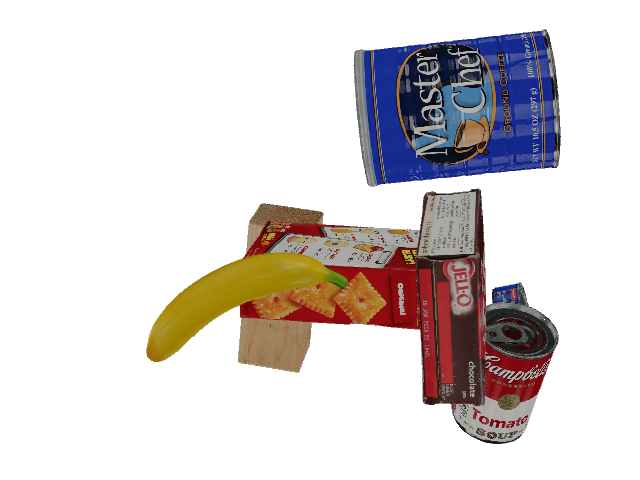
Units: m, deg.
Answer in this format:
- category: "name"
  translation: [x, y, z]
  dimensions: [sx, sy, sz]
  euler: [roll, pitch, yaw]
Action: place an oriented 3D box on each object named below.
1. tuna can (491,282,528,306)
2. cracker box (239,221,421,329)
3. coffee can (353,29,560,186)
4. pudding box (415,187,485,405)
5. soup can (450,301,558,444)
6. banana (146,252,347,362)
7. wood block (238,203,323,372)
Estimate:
- category: "tuna can"
  translation: [0.224, 0.093, 1.234]
  dimensions: [0.034, 0.086, 0.086]
  euler: [-12, -3, 15]
- category: "cracker box"
  translation: [0.033, 0.036, 1.134]
  dimensions: [0.214, 0.072, 0.164]
  euler: [4, 15, 6]
- category: "coffee can"
  translation: [0.100, -0.098, 0.793]
  dimensions: [0.140, 0.103, 0.102]
  euler: [-5, -1, 7]
- category: "pudding box"
  translation: [0.077, 0.029, 0.615]
  dimensions: [0.039, 0.090, 0.113]
  euler: [-1, 21, 7]
- category: "soup can"
  translation: [0.152, 0.111, 0.893]
  dimensions: [0.068, 0.102, 0.068]
  euler: [6, 36, -5]
- category: "banana"
  translation: [-0.078, 0.053, 0.937]
  dimensions: [0.198, 0.069, 0.037]
  euler: [-21, 29, 12]
- category: "wood block"
  translation: [-0.055, 0.064, 1.469]
  dimensions: [0.090, 0.206, 0.090]
  euler: [9, 21, 6]
